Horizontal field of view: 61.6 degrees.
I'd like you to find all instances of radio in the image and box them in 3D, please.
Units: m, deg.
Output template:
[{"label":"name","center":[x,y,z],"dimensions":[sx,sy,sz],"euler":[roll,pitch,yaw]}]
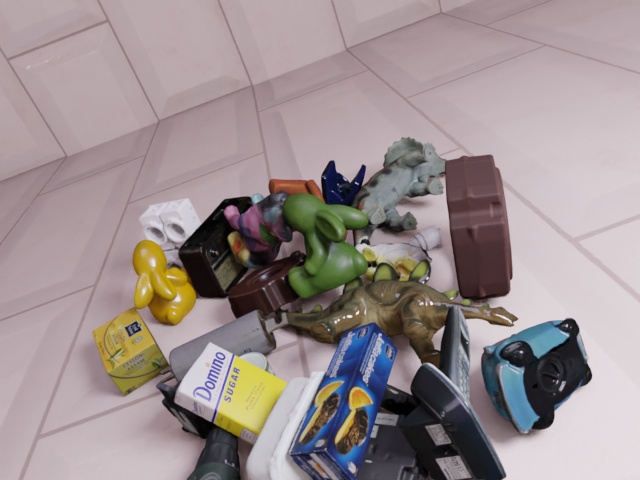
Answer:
[{"label":"radio","center":[-0.206,0.009,1.191],"dimensions":[0.073,0.131,0.230],"euler":[-5,33,29]}]

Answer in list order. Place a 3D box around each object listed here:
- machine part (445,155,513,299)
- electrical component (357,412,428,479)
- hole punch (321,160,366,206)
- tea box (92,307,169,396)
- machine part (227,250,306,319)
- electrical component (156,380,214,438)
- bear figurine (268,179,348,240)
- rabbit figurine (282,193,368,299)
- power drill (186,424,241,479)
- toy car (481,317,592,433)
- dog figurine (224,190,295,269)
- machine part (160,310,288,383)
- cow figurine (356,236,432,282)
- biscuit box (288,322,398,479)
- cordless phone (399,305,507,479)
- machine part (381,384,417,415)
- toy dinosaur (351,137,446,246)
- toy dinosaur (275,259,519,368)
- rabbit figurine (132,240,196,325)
[{"label":"machine part","center":[0.258,-0.021,0.872],"dimensions":[0.087,0.201,0.201],"euler":[-8,32,17]},{"label":"electrical component","center":[0.071,0.273,0.656],"dimensions":[0.115,0.058,0.134],"euler":[-1,35,28]},{"label":"hole punch","center":[0.057,-0.115,1.246],"dimensions":[0.092,0.115,0.142],"euler":[4,33,10]},{"label":"tea box","center":[-0.366,0.208,1.031],"dimensions":[0.098,0.068,0.170],"euler":[-33,31,-20]},{"label":"machine part","center":[-0.091,0.085,1.020],"dimensions":[0.179,0.056,0.179],"euler":[-26,12,6]},{"label":"electrical component","center":[-0.199,0.246,0.812],"dimensions":[0.075,0.119,0.048],"euler":[2,37,40]},{"label":"bear figurine","center":[-0.024,-0.043,1.133],"dimensions":[0.132,0.120,0.196],"euler":[-9,41,-17]},{"label":"rabbit figurine","center":[-0.002,-0.003,0.911],"dimensions":[0.159,0.170,0.121],"euler":[-18,14,46]},{"label":"power drill","center":[-0.201,0.351,0.693],"dimensions":[0.207,0.085,0.232],"euler":[-14,32,-3]},{"label":"toy car","center":[0.261,0.159,0.682],"dimensions":[0.162,0.109,0.103],"euler":[-28,11,-28]},{"label":"dog figurine","center":[-0.094,-0.012,1.077],"dimensions":[0.108,0.191,0.219],"euler":[-22,25,-33]},{"label":"machine part","center":[-0.165,0.187,0.917],"dimensions":[0.243,0.079,0.079],"euler":[-24,30,2]},{"label":"cow figurine","center":[0.116,0.031,0.992],"dimensions":[0.168,0.068,0.098],"euler":[12,27,26]},{"label":"biscuit box","center":[0.036,0.196,0.670],"dimensions":[0.059,0.062,0.203],"euler":[-25,23,37]},{"label":"cordless phone","center":[0.169,0.182,0.652],"dimensions":[0.089,0.146,0.184],"euler":[-15,31,29]},{"label":"machine part","center":[0.082,0.215,0.739],"dimensions":[0.139,0.084,0.039],"euler":[-1,68,46]},{"label":"toy dinosaur","center":[0.142,-0.093,1.163],"dimensions":[0.405,0.131,0.192],"euler":[-42,18,-19]},{"label":"toy dinosaur","center":[0.077,0.121,0.864],"dimensions":[0.472,0.105,0.198],"euler":[-7,25,33]},{"label":"rabbit figurine","center":[-0.339,0.086,1.110],"dimensions":[0.122,0.173,0.162],"euler":[-15,26,2]}]
